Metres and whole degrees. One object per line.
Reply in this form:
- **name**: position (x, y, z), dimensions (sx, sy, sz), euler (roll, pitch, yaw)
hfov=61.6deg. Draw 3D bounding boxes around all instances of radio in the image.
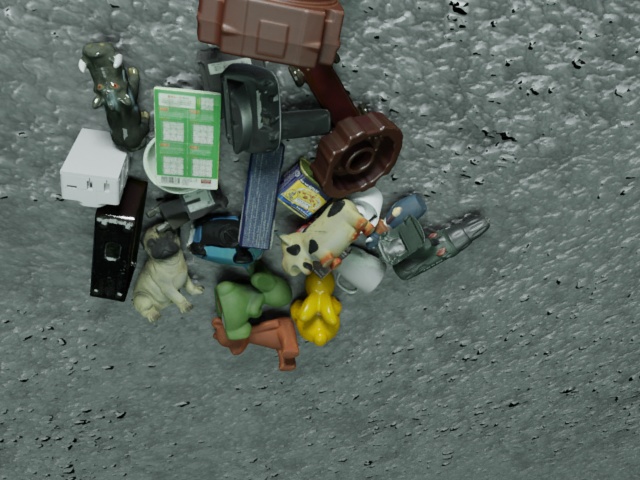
- **radio**: position (-0.393, 0.003, 1.044), dimensions (0.073, 0.131, 0.229), euler (10, 126, -14)

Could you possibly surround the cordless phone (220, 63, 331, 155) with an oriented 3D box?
- **cordless phone**: position (-0.066, -0.218, 0.889), dimensions (0.184, 0.089, 0.146), euler (-10, 129, -15)

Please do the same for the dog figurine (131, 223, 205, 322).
- **dog figurine**: position (-0.351, 0.060, 1.132), dimensions (0.172, 0.121, 0.190), euler (-17, 113, 4)

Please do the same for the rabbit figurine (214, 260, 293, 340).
- **rabbit figurine**: position (-0.147, 0.116, 1.203), dimensions (0.170, 0.121, 0.158), euler (-14, 124, -20)

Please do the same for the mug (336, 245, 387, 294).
- **mug**: position (0.075, 0.064, 1.197), dimensions (0.107, 0.081, 0.109), euler (36, 122, -12)

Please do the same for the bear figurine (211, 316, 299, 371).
- **bear figurine**: position (-0.156, 0.239, 1.270), dimensions (0.196, 0.132, 0.120), euler (-2, 144, -14)

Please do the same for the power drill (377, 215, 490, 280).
- **power drill**: position (0.229, 0.002, 1.134), dimensions (0.232, 0.086, 0.207), euler (-36, 159, 28)

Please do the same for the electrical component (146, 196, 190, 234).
- **electrical component**: position (-0.292, -0.055, 1.061), dimensions (0.094, 0.021, 0.063), euler (-35, 107, -27)

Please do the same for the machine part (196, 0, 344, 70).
- **machine part**: position (-0.073, -0.329, 0.781), dimensions (0.201, 0.202, 0.087), euler (6, 123, -12)

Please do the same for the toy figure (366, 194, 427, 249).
- **toy figure**: position (0.155, -0.036, 1.139), dimensions (0.154, 0.058, 0.064), euler (-38, 118, 26)

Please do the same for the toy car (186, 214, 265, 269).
- **toy car**: position (-0.186, 0.010, 1.103), dimensions (0.162, 0.109, 0.102), euler (0, 153, 2)

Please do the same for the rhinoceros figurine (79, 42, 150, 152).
- **rhinoceros figurine**: position (-0.337, -0.233, 0.879), dimensions (0.073, 0.112, 0.190), euler (-4, 136, -2)

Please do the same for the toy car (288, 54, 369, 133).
- **toy car**: position (0.019, -0.257, 0.946), dimensions (0.089, 0.053, 0.202), euler (-30, 131, 11)

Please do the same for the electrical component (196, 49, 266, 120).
- **electrical component**: position (-0.142, -0.260, 0.919), dimensions (0.115, 0.058, 0.134), euler (-7, 129, 0)

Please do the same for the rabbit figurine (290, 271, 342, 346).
- **rabbit figurine**: position (-0.009, 0.140, 1.213), dimensions (0.122, 0.162, 0.173), euler (7, 110, 2)

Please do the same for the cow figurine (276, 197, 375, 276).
- **cow figurine**: position (-0.002, -0.003, 1.060), dimensions (0.195, 0.127, 0.085), euler (-46, 153, 12)

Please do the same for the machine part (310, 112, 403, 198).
- **machine part**: position (0.068, -0.156, 0.990), dimensions (0.179, 0.056, 0.179), euler (-24, 150, -15)

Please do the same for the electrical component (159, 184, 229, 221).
- **electrical component**: position (-0.246, -0.078, 1.042), dimensions (0.119, 0.048, 0.074), euler (-21, 110, 8)

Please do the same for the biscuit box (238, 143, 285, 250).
- **biscuit box**: position (-0.110, -0.087, 1.007), dimensions (0.063, 0.059, 0.202), euler (8, 100, -12)
